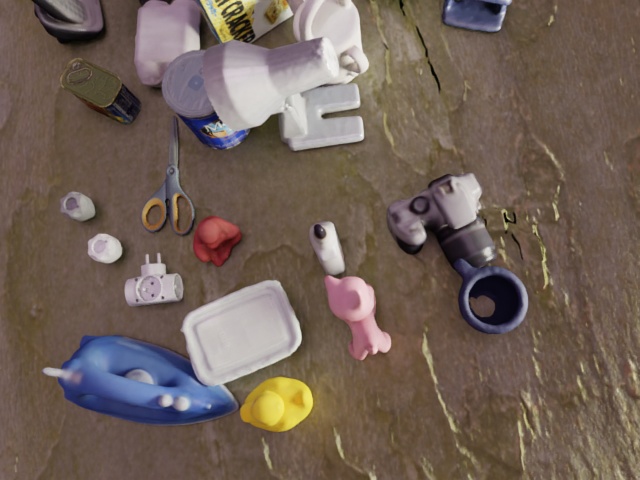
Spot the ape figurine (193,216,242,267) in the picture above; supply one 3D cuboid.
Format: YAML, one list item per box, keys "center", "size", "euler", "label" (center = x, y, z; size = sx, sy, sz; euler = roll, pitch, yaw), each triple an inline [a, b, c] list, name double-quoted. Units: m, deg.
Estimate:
- center: [-0.161, -0.005, 0.867]
  size: [0.078, 0.092, 0.076]
  euler: [-17, 78, 3]
  label: "ape figurine"

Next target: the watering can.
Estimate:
- center: [0.004, -0.320, 0.856]
  size: [0.172, 0.194, 0.101]
  euler: [24, 83, 10]
  label: "watering can"

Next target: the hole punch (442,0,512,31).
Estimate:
- center: [0.247, -0.397, 0.897]
  size: [0.108, 0.091, 0.101]
  euler: [12, 81, 8]
  label: "hole punch"

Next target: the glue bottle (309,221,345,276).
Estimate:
- center: [0.007, 0.003, 0.807]
  size: [0.037, 0.173, 0.078]
  euler: [-18, 78, 3]
  label: "glue bottle"

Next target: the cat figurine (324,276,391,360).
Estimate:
- center: [0.053, 0.105, 0.811]
  size: [0.067, 0.118, 0.128]
  euler: [-22, 78, 2]
  label: "cat figurine"

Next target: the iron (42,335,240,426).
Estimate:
- center: [-0.251, 0.210, 0.811]
  size: [0.258, 0.141, 0.119]
  euler: [12, 81, 8]
  label: "iron"

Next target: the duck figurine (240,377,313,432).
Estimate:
- center: [-0.065, 0.237, 0.815]
  size: [0.104, 0.086, 0.077]
  euler: [-13, 78, 3]
  label: "duck figurine"

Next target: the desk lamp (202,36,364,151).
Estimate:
- center: [-0.045, -0.216, 0.831]
  size: [0.203, 0.213, 0.118]
  euler: [-8, 79, 5]
  label: "desk lamp"

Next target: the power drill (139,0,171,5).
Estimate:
- center: [-0.289, -0.484, 0.909]
  size: [0.075, 0.208, 0.230]
  euler: [20, 82, 10]
  label: "power drill"

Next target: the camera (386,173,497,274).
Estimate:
- center: [0.184, -0.015, 0.829]
  size: [0.143, 0.101, 0.137]
  euler: [-26, 78, 1]
  label: "camera"

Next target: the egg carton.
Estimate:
- center: [-0.249, -0.326, 0.946]
  size: [0.107, 0.069, 0.150]
  euler: [-2, 79, 6]
  label: "egg carton"

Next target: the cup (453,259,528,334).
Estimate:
- center: [0.227, 0.078, 0.810]
  size: [0.092, 0.095, 0.117]
  euler: [-41, 78, -2]
  label: "cup"

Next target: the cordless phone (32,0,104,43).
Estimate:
- center: [-0.437, -0.419, 0.924]
  size: [0.094, 0.185, 0.147]
  euler: [-20, 78, 2]
  label: "cordless phone"
